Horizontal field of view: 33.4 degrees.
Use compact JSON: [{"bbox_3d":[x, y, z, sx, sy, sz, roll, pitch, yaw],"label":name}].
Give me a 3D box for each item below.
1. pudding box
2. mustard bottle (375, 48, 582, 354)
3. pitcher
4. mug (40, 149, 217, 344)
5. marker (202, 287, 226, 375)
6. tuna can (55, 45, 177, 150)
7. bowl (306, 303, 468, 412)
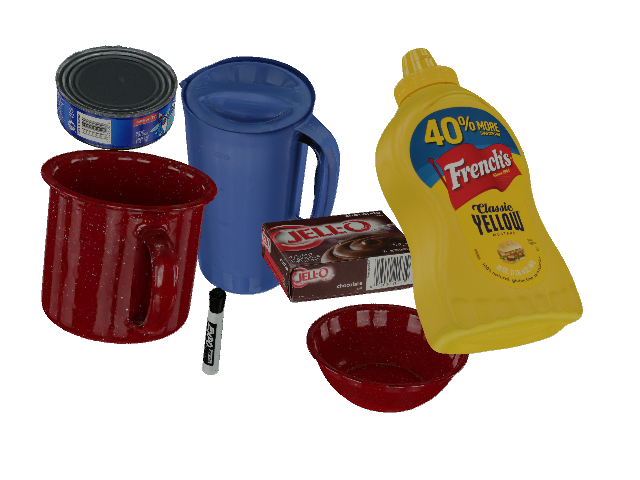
[{"bbox_3d":[0.015,0.011,0.893,0.113,0.039,0.090,-5,26,-17],"label":"pudding box"},{"bbox_3d":[0.084,-0.031,0.641,0.096,0.191,0.058,-6,-23,-26],"label":"mustard bottle"},{"bbox_3d":[-0.068,-0.057,1.123,0.145,0.243,0.149,-7,43,-12],"label":"pitcher"},{"bbox_3d":[-0.101,0.008,0.570,0.093,0.081,0.117,-2,24,-31],"label":"mug"},{"bbox_3d":[-0.119,0.101,1.195,0.020,0.121,0.020,6,37,-5],"label":"marker"},{"bbox_3d":[-0.147,-0.103,0.771,0.086,0.034,0.086,6,42,-6],"label":"tuna can"},{"bbox_3d":[0.065,0.124,1.069,0.162,0.055,0.162,2,25,-1],"label":"bowl"}]
